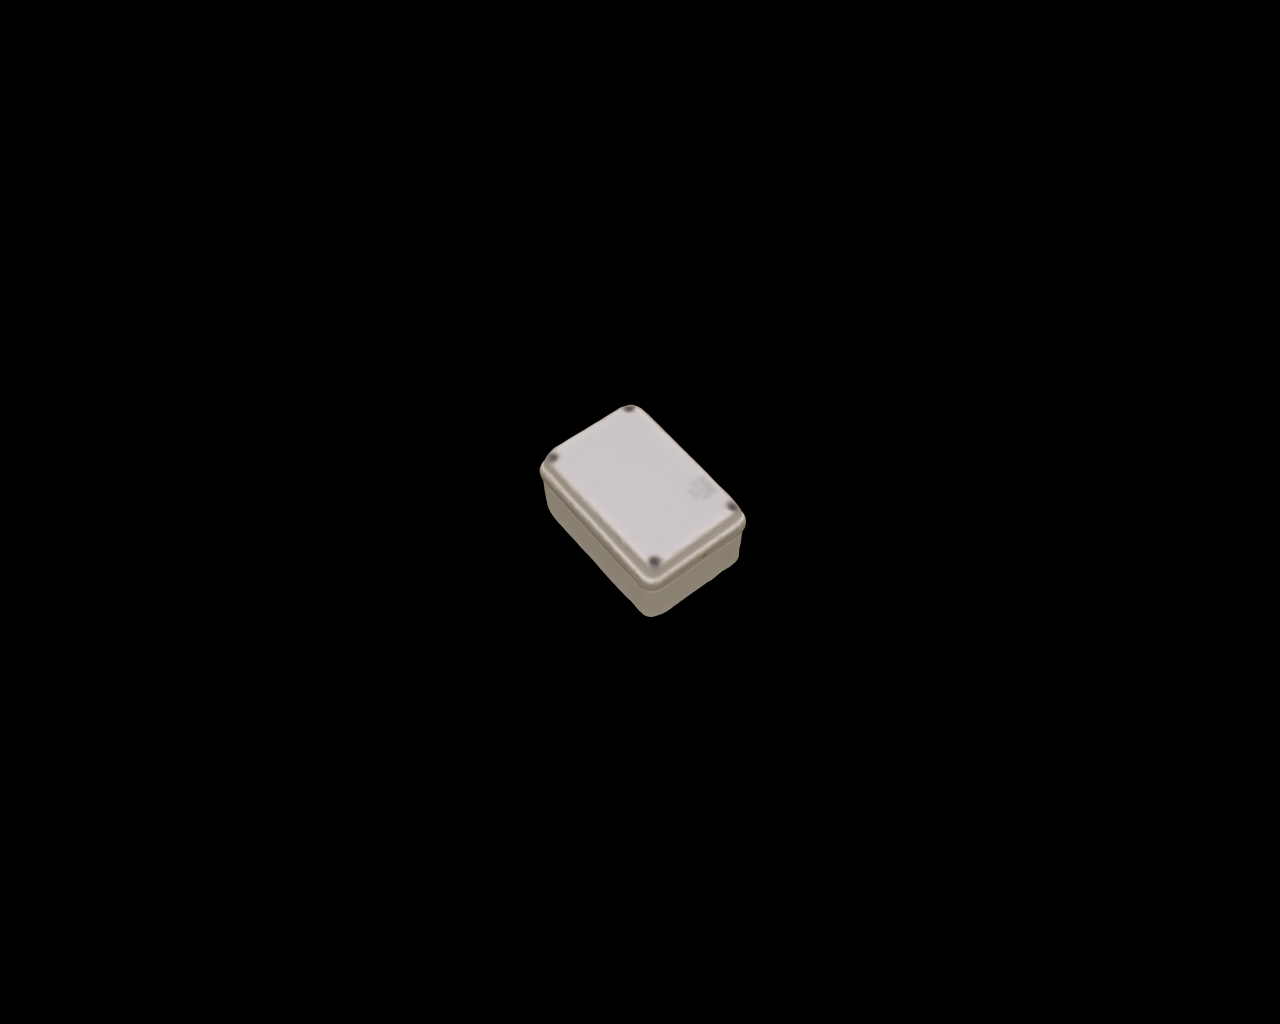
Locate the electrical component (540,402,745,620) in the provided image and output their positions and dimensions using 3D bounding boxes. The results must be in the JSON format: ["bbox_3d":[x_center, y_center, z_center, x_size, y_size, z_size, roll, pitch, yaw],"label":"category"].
[{"bbox_3d":[0.001,-0.003,0.650,0.078,0.113,0.057,-33,-28,-20],"label":"electrical component"}]
